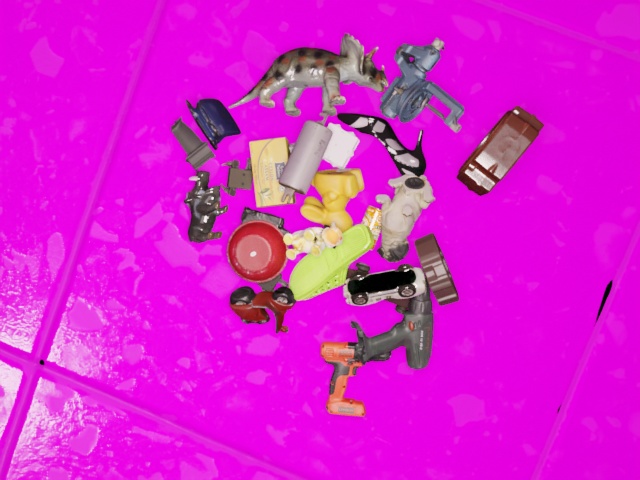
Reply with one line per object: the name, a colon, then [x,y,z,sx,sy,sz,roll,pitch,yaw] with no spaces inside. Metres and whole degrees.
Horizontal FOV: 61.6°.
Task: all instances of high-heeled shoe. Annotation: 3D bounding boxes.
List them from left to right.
high-heeled shoe: [0.151,-0.230,1.351,0.249,0.086,0.145,15,106,4]

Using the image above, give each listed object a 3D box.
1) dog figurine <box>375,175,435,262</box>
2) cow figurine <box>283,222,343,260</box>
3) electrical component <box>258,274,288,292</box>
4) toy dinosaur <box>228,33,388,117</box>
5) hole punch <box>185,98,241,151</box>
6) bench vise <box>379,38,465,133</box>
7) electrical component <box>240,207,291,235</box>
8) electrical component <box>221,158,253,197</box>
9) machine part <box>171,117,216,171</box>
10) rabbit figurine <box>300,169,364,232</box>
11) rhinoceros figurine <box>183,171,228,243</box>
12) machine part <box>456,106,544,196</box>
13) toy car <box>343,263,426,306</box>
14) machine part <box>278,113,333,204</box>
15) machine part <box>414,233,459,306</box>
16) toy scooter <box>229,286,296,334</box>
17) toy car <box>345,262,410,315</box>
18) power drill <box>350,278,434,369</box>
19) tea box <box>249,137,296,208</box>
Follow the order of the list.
dog figurine: [0.213,-0.052,1.344,0.172,0.190,0.121,-33,53,-24]
cow figurine: [-0.001,-0.002,1.326,0.167,0.098,0.068,-10,100,35]
electrical component: [-0.132,0.107,1.416,0.094,0.021,0.063,36,96,4]
toy dinosaur: [-0.034,-0.416,1.345,0.405,0.131,0.192,4,80,9]
hole punch: [-0.268,-0.301,1.370,0.092,0.116,0.142,-31,90,-2]
bench vise: [0.265,-0.359,1.304,0.223,0.128,0.241,-48,69,13]
electrical component: [-0.147,-0.016,1.395,0.134,0.058,0.114,17,96,5]
electrical component: [-0.218,-0.164,1.404,0.078,0.045,0.102,-1,96,-23]
machine part: [-0.342,-0.255,1.413,0.084,0.039,0.139,-35,90,10]
rabbit figurine: [0.033,-0.087,1.352,0.162,0.122,0.173,-5,111,8]
rhinoceros figurine: [-0.303,-0.085,1.403,0.112,0.073,0.190,8,95,15]
machine part: [0.416,-0.206,1.265,0.087,0.201,0.201,40,95,5]
toy car: [0.153,0.110,1.295,0.202,0.056,0.073,-12,52,14]
machine part: [-0.035,-0.200,1.311,0.079,0.079,0.243,25,87,4]
machine part: [0.281,0.071,1.300,0.056,0.179,0.179,-22,90,13]
toy scooter: [-0.143,0.186,1.393,0.184,0.075,0.135,-3,120,18]
toy car: [0.159,0.122,1.376,0.202,0.053,0.089,19,104,0]
power drill: [0.182,0.214,1.325,0.207,0.086,0.231,-12,101,-16]
tea box: [-0.121,-0.171,1.381,0.098,0.068,0.169,-8,91,6]
